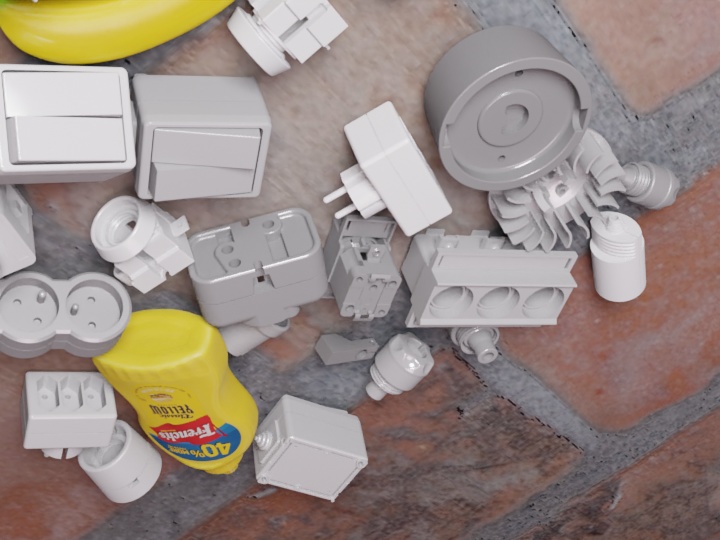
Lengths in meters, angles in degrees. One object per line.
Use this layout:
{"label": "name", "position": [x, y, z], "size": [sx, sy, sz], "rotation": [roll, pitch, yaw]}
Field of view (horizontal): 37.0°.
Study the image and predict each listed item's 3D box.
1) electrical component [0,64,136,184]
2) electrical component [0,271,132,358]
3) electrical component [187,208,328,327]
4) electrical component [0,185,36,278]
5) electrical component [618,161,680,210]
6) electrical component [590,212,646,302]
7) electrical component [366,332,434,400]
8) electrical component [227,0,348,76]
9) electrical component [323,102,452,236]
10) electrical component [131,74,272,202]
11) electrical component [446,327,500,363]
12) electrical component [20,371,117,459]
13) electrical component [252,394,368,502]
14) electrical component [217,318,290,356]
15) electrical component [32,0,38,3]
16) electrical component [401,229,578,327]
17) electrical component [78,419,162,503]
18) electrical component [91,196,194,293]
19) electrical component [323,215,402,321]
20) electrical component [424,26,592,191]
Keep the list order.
{"label": "electrical component", "position": [-0.183, -0.084, 0.621], "size": [0.096, 0.061, 0.061], "rotation": [-5, 179, -32]}
{"label": "electrical component", "position": [-0.237, 0.037, 0.758], "size": [0.138, 0.052, 0.074], "rotation": [2, 159, -22]}
{"label": "electrical component", "position": [-0.074, 0.001, 0.784], "size": [0.095, 0.053, 0.059], "rotation": [-15, 137, -7]}
{"label": "electrical component", "position": [-0.272, -0.050, 0.648], "size": [0.089, 0.061, 0.150], "rotation": [-22, 137, 1]}
{"label": "electrical component", "position": [0.219, -0.069, 0.844], "size": [0.061, 0.035, 0.035], "rotation": [14, 126, -29]}
{"label": "electrical component", "position": [0.213, -0.016, 0.888], "size": [0.043, 0.043, 0.081], "rotation": [-21, 137, -1]}
{"label": "electrical component", "position": [0.030, 0.086, 0.917], "size": [0.043, 0.043, 0.062], "rotation": [20, 124, -36]}
{"label": "electrical component", "position": [-0.046, -0.151, 0.650], "size": [0.055, 0.048, 0.066], "rotation": [-40, 135, 8]}
{"label": "electrical component", "position": [0.011, -0.061, 0.760], "size": [0.076, 0.047, 0.083], "rotation": [-29, 137, 8]}
{"label": "electrical component", "position": [-0.109, -0.082, 0.682], "size": [0.096, 0.061, 0.061], "rotation": [-2, 134, -20]}
{"label": "electrical component", "position": [0.096, 0.049, 0.892], "size": [0.043, 0.062, 0.043], "rotation": [-11, 136, -11]}
{"label": "electrical component", "position": [-0.232, 0.122, 0.846], "size": [0.066, 0.047, 0.076], "rotation": [3, 132, -24]}
{"label": "electrical component", "position": [-0.051, 0.152, 0.943], "size": [0.096, 0.061, 0.061], "rotation": [21, 123, -27]}
{"label": "electrical component", "position": [-0.084, 0.041, 0.831], "size": [0.046, 0.040, 0.040], "rotation": [-34, 136, 20]}
{"label": "electrical component", "position": [-0.170, -0.190, 0.549], "size": [0.096, 0.061, 0.061], "rotation": [-37, 135, 16]}
{"label": "electrical component", "position": [0.099, 0.006, 0.850], "size": [0.121, 0.063, 0.078], "rotation": [1, 132, -22]}
{"label": "electrical component", "position": [-0.200, 0.157, 0.890], "size": [0.055, 0.055, 0.047], "rotation": [-25, 133, 4]}
{"label": "electrical component", "position": [-0.151, -0.020, 0.739], "size": [0.066, 0.048, 0.055], "rotation": [-32, 144, 10]}
{"label": "electrical component", "position": [0.000, 0.000, 0.805], "size": [0.042, 0.063, 0.081], "rotation": [2, 132, -22]}
{"label": "electrical component", "position": [0.095, -0.114, 0.731], "size": [0.108, 0.060, 0.108], "rotation": [-11, 136, -11]}
